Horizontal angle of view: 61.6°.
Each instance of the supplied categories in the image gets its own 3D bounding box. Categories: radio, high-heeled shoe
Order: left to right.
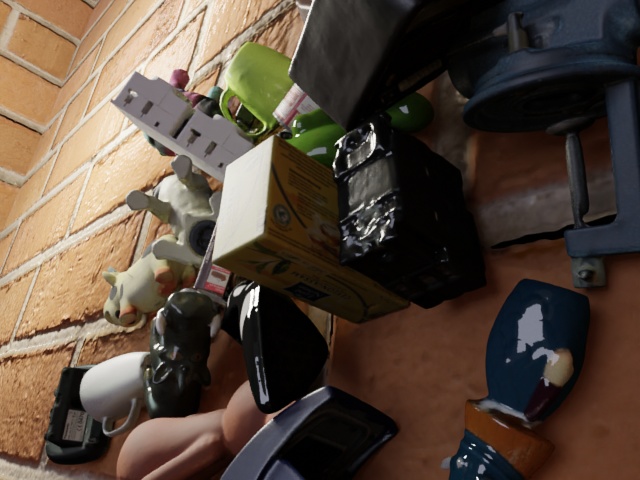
[{"bbox_3d":[-0.068,0.098,0.501,0.145,0.086,0.249,-42,12,20],"label":"high-heeled shoe"},{"bbox_3d":[0.084,-0.185,0.432,0.229,0.073,0.131,-37,-12,-36],"label":"radio"}]

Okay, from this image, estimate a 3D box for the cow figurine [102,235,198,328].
[{"bbox_3d":[-0.268,0.066,0.816,0.195,0.085,0.127,-42,44,26],"label":"cow figurine"}]

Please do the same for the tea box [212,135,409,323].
[{"bbox_3d":[-0.001,-0.001,0.462,0.068,0.169,0.098,-26,48,39],"label":"tea box"}]

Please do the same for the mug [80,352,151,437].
[{"bbox_3d":[-0.261,0.203,0.727,0.107,0.080,0.110,-30,42,23],"label":"mug"}]

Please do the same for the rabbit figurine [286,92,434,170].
[{"bbox_3d":[0.026,-0.116,0.551,0.159,0.121,0.170,-35,30,42],"label":"rabbit figurine"}]

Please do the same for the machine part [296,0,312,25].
[{"bbox_3d":[0.058,-0.289,0.617,0.179,0.056,0.179,-20,37,16],"label":"machine part"}]

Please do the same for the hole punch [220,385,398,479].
[{"bbox_3d":[-0.001,0.172,0.394,0.116,0.142,0.092,-23,52,23],"label":"hole punch"}]

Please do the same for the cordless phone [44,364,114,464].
[{"bbox_3d":[-0.390,0.284,0.850,0.184,0.088,0.147,-41,41,44],"label":"cordless phone"}]

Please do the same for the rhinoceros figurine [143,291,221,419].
[{"bbox_3d":[-0.158,0.133,0.595,0.112,0.073,0.190,-104,27,-58],"label":"rhinoceros figurine"}]

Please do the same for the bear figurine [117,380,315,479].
[{"bbox_3d":[-0.082,0.201,0.505,0.196,0.131,0.120,-19,11,7],"label":"bear figurine"}]

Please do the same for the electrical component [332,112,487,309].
[{"bbox_3d":[0.073,-0.016,0.410,0.058,0.134,0.115,-28,50,36],"label":"electrical component"}]

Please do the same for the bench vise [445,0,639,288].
[{"bbox_3d":[0.187,-0.090,0.345,0.224,0.129,0.240,-6,84,38],"label":"bench vise"}]

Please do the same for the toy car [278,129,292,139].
[{"bbox_3d":[-0.040,-0.054,0.641,0.073,0.056,0.202,-45,38,33],"label":"toy car"}]

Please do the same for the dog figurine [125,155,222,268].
[{"bbox_3d":[-0.176,-0.032,0.781,0.121,0.172,0.190,-27,2,-2],"label":"dog figurine"}]

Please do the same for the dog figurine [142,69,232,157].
[{"bbox_3d":[-0.216,-0.171,0.879,0.191,0.108,0.219,-44,41,26],"label":"dog figurine"}]

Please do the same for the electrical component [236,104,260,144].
[{"bbox_3d":[-0.098,-0.191,0.808,0.102,0.045,0.078,-64,7,-6],"label":"electrical component"}]

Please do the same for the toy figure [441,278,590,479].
[{"bbox_3d":[0.125,0.102,0.340,0.058,0.064,0.154,20,88,17],"label":"toy figure"}]
